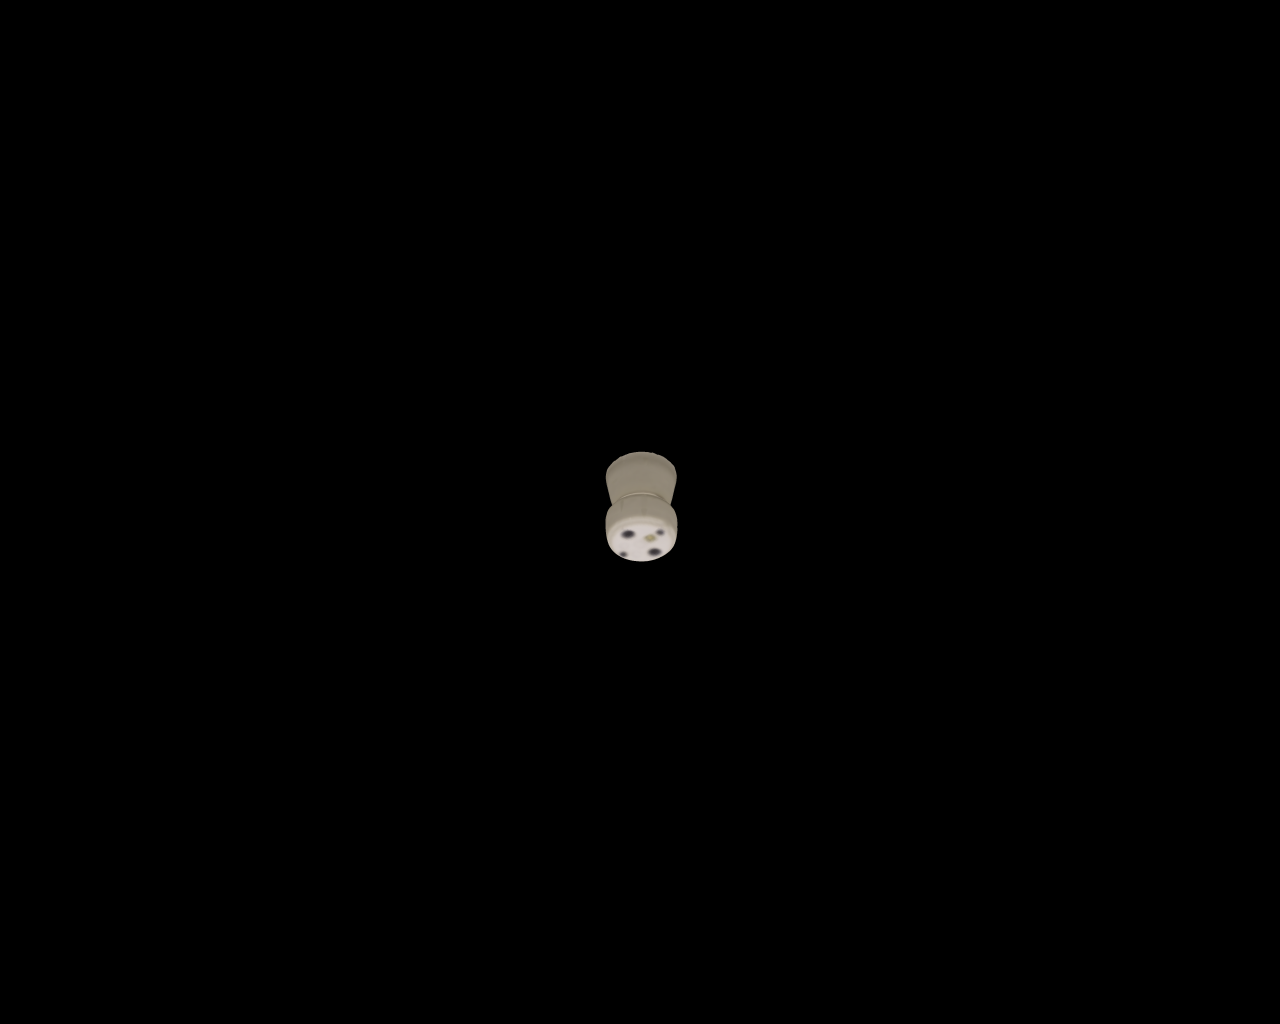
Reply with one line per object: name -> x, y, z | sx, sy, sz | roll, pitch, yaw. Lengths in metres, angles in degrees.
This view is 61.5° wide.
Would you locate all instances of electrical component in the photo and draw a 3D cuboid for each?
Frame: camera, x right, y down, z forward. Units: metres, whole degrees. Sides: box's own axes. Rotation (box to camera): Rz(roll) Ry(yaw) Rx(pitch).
electrical component -> 0.001, -0.003, 0.650 | 0.045, 0.055, 0.044 | 0, -40, 0
